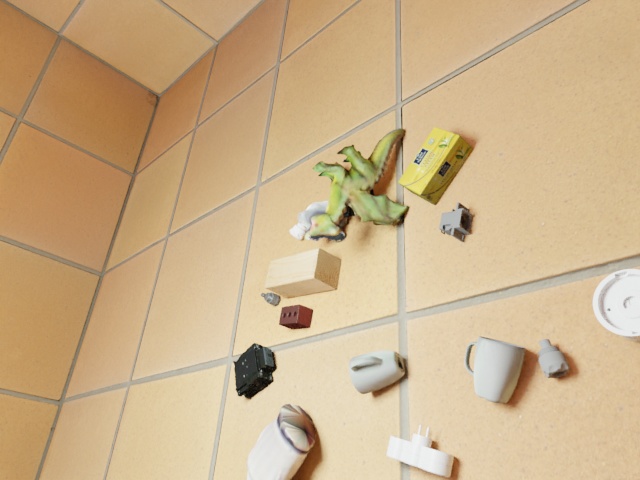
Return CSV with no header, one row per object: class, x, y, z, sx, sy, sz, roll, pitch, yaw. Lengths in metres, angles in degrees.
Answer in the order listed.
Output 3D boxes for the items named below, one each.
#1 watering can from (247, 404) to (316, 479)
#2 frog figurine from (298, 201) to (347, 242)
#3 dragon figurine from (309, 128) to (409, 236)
watering can,-0.097,0.515,1.161,0.223,0.103,0.352,-55,14,8
frog figurine,0.005,-0.075,1.485,0.137,0.120,0.163,-16,37,3
dragon figurine,0.130,-0.137,1.344,0.414,0.120,0.245,-30,73,-19
